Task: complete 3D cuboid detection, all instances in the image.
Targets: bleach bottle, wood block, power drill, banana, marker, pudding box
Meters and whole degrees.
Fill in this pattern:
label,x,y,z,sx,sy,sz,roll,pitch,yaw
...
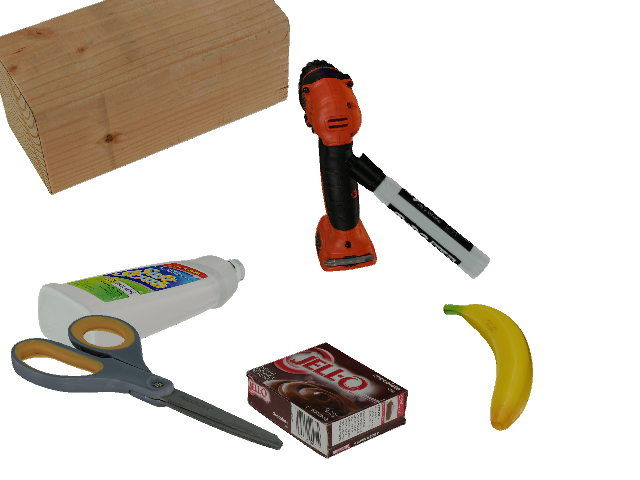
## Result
label,x,y,z,sx,sy,sz,roll,pitch,yaw
bleach bottle,-0.190,0.061,1.220,0.103,0.068,0.250,22,26,36
wood block,-0.134,-0.129,0.822,0.205,0.090,0.091,-25,-32,-21
power drill,0.012,-0.077,1.058,0.057,0.188,0.184,-9,23,-1
banana,0.188,0.124,1.125,0.069,0.037,0.198,-24,33,5
marker,0.066,-0.019,0.739,0.121,0.020,0.020,40,-2,-2
pudding box,0.005,0.133,0.909,0.089,0.039,0.114,-17,30,-35

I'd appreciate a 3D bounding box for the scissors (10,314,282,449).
label,x,y,z,sx,sy,sz,roll,pitch,yaw
scissors,-0.108,0.089,0.716,0.202,0.016,0.096,11,27,12
